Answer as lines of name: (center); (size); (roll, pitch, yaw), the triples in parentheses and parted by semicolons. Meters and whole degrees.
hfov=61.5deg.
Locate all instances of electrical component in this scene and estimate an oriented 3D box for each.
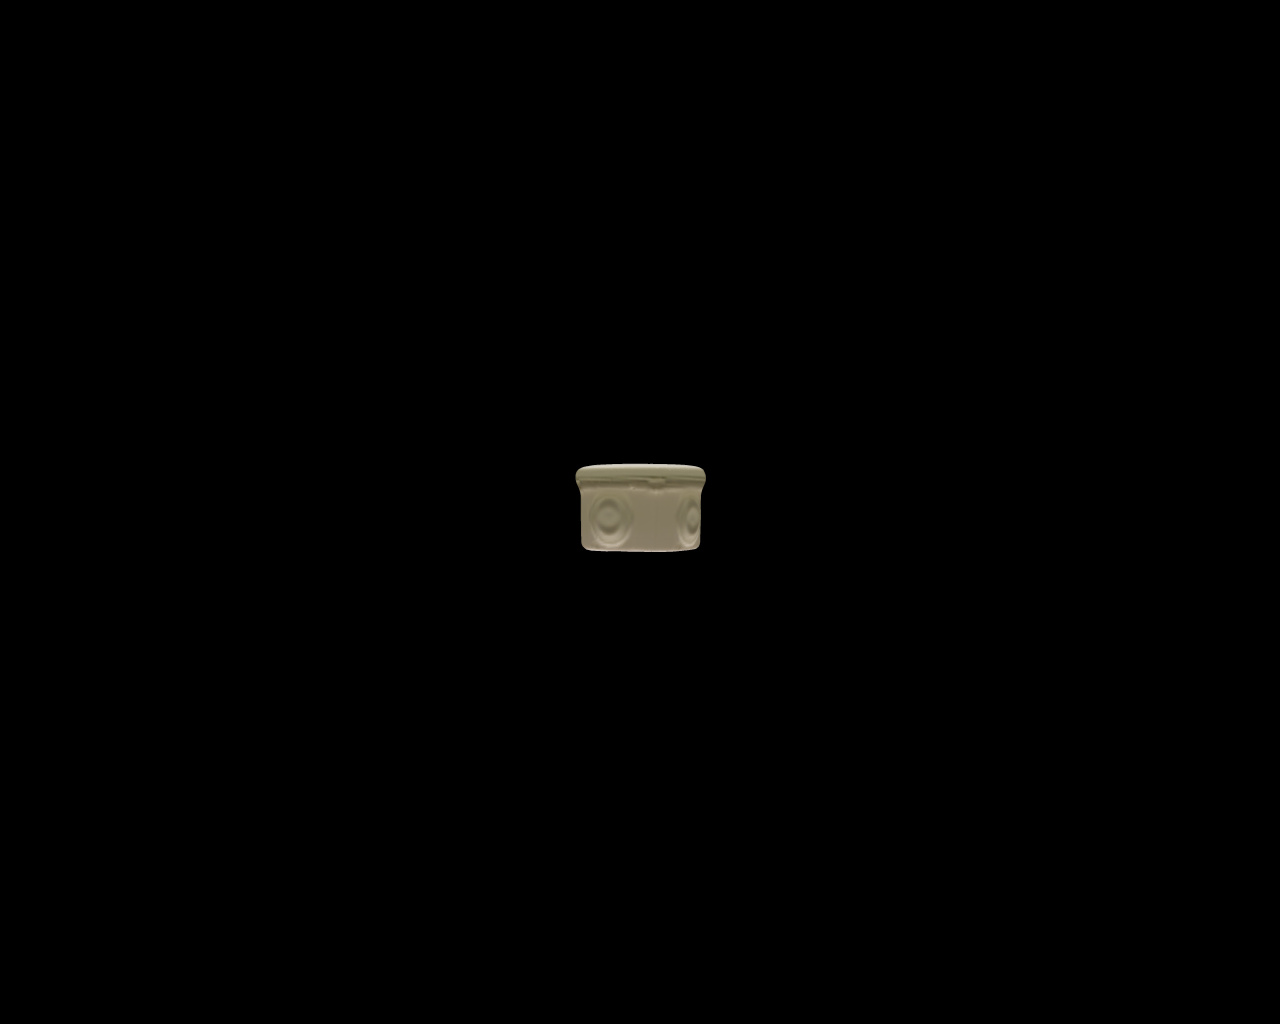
electrical component: (0.001, -0.003, 0.650); (0.080, 0.051, 0.080); (0, 0, 0)
